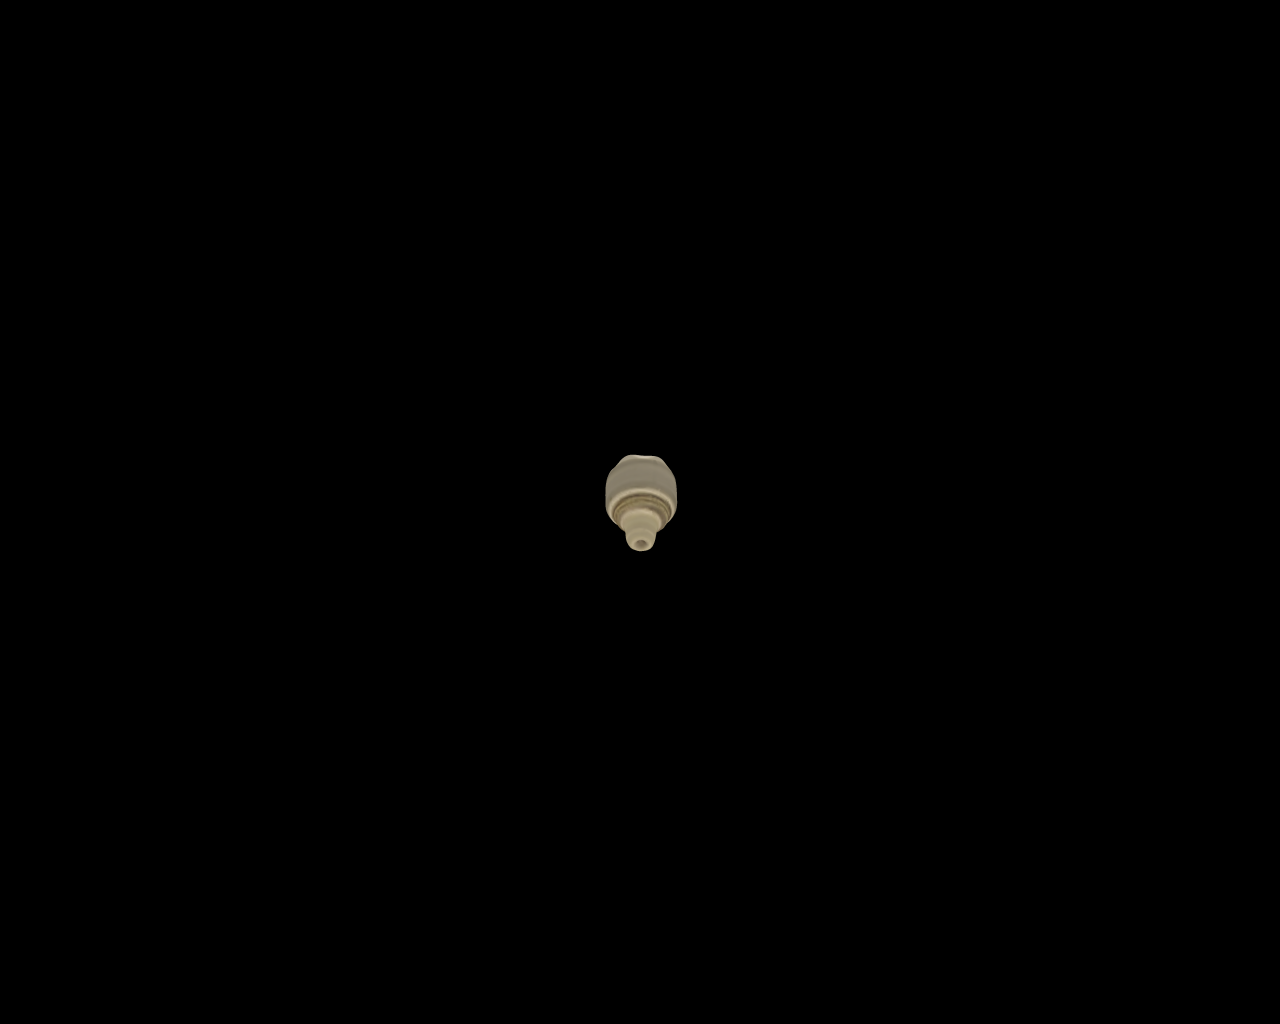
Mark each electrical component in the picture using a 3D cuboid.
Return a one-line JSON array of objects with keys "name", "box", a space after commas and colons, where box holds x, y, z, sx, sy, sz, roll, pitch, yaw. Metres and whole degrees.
[{"name": "electrical component", "box": [0.001, -0.003, 0.650, 0.043, 0.062, 0.043, 0, -43, 0]}]
